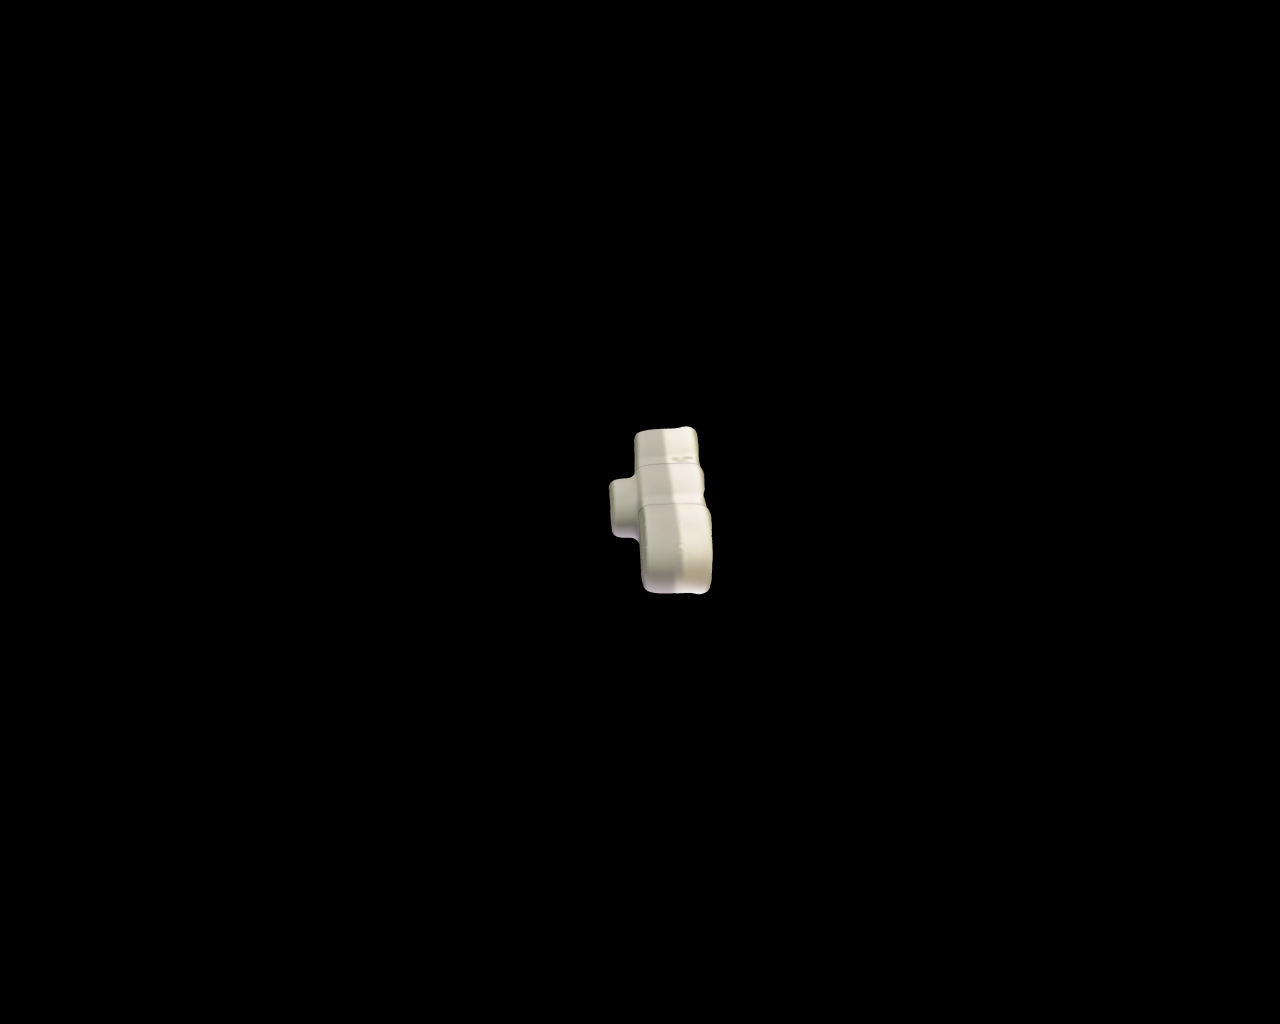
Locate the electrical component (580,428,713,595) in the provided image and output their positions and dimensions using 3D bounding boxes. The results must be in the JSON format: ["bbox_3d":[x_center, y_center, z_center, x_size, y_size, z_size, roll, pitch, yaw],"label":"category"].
[{"bbox_3d":[0.001,-0.003,0.650,0.074,0.052,0.138,-1,35,-2],"label":"electrical component"}]
